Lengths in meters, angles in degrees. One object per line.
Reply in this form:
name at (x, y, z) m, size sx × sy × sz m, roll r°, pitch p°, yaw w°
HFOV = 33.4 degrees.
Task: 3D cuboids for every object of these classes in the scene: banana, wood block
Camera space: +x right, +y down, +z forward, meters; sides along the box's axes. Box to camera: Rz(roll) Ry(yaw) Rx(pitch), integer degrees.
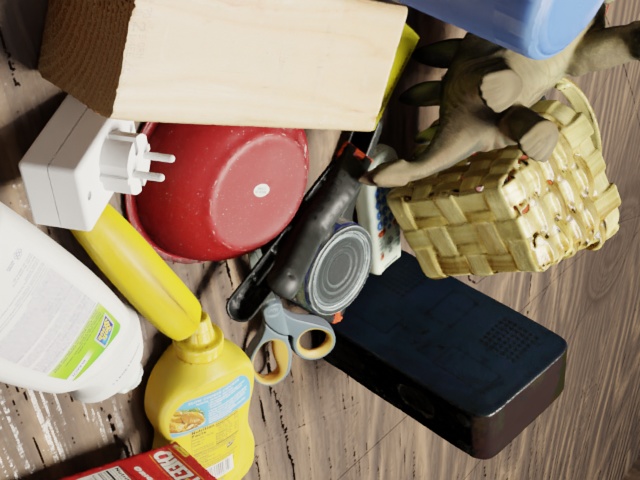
banana at (-0.126, 0.026, 0.752) m, size 0.037 × 0.070 × 0.197 m, roll -46°, pitch 149°, yaw -11°
wood block at (-0.056, -0.125, 0.664) m, size 0.205 × 0.091 × 0.090 m, roll -3°, pitch 116°, yaw -43°

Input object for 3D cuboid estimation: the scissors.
scissors at (-0.026, 0.059, 0.949) m, size 0.096 × 0.016 × 0.202 m, roll -12°, pitch 138°, yaw -20°

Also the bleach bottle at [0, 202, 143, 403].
bleach bottle at (-0.184, 0.057, 0.692) m, size 0.102 × 0.068 × 0.250 m, roll -53°, pitch 153°, yaw -11°

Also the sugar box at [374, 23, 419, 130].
sugar box at (0.011, -0.156, 0.838) m, size 0.176 × 0.048 × 0.093 m, roll 20°, pitch 96°, yaw -63°

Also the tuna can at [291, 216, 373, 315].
tuna can at (0.007, 0.021, 0.919) m, size 0.085 × 0.034 × 0.086 m, roll -29°, pitch 131°, yaw -39°

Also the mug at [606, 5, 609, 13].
mug at (0.253, -0.261, 1.100) m, size 0.093 × 0.082 × 0.117 m, roll 20°, pitch 97°, yaw -61°

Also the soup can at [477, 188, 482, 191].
soup can at (0.143, -0.044, 1.126) m, size 0.102 × 0.069 × 0.068 m, roll -58°, pitch 151°, yaw -5°

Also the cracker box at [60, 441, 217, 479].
cracker box at (-0.191, 0.258, 0.809) m, size 0.213 × 0.072 × 0.164 m, roll -10°, pitch 127°, yaw -45°

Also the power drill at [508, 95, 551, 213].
power drill at (0.231, -0.072, 1.213) m, size 0.187 × 0.057 × 0.184 m, roll 76°, pitch 16°, yaw -60°

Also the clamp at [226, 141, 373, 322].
clamp at (-0.008, -0.009, 0.833) m, size 0.039 × 0.120 × 0.171 m, roll 37°, pitch 75°, yaw -16°

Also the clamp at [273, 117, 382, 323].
clamp at (-0.006, 0.001, 0.955) m, size 0.164 × 0.036 × 0.210 m, roll -33°, pitch 139°, yaw -35°

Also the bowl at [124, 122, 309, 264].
bowl at (-0.061, -0.045, 0.781) m, size 0.161 × 0.055 × 0.162 m, roll -27°, pitch 132°, yaw -34°

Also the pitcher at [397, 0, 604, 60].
pitcher at (0.071, -0.218, 0.674) m, size 0.144 × 0.243 × 0.149 m, roll -8°, pitch 127°, yaw -60°

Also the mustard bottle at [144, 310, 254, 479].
mustard bottle at (-0.100, 0.136, 0.895) m, size 0.096 × 0.058 × 0.192 m, roll -22°, pitch 134°, yaw -30°
